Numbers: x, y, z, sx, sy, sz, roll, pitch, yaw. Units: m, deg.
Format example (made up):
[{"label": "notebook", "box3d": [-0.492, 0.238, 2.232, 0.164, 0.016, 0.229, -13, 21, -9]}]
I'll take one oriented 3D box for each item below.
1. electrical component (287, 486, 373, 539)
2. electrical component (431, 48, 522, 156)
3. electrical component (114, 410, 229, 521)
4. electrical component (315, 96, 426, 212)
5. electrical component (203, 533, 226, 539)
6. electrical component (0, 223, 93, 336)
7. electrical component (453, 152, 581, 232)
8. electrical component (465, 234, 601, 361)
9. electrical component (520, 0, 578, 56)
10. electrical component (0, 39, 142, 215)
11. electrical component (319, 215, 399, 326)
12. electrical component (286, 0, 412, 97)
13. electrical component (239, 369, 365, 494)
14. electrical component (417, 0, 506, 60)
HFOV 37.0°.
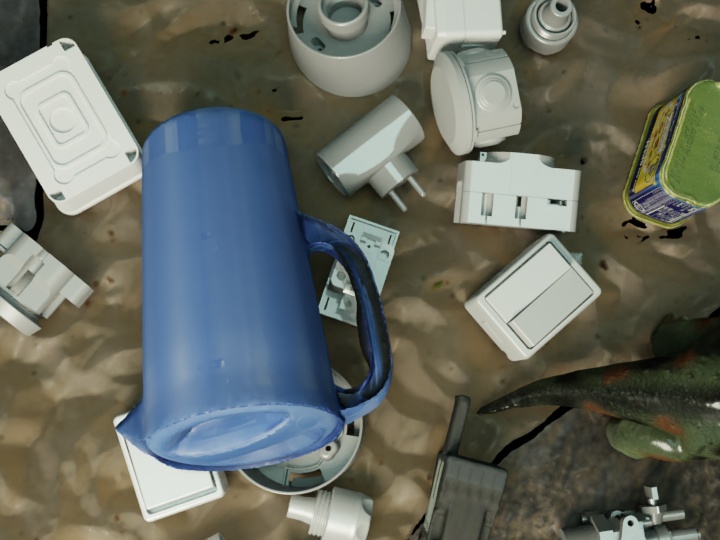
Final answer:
[{"label": "electrical component", "box3d": [-0.023, 0.184, 0.807, 0.062, 0.043, 0.043, 14, 83, -1]}, {"label": "electrical component", "box3d": [0.088, -0.132, 0.834, 0.051, 0.080, 0.080, -13, 84, -10]}, {"label": "electrical component", "box3d": [-0.142, 0.131, 0.797, 0.062, 0.061, 0.096, -18, 85, -6]}, {"label": "electrical component", "box3d": [0.019, -0.082, 0.841, 0.077, 0.044, 0.079, -38, 87, -7]}, {"label": "electrical component", "box3d": [-0.124, 0.234, 0.777, 0.077, 0.079, 0.043, -31, 98, -7]}, {"label": "electrical component", "box3d": [-0.250, 0.012, 0.807, 0.078, 0.058, 0.057, 39, 79, 1]}, {"label": "electrical component", "box3d": [0.122, -0.061, 0.839, 0.089, 0.050, 0.055, 5, 92, -3]}, {"label": "electrical component", "box3d": [0.138, 0.017, 0.829, 0.096, 0.061, 0.061, -40, 87, -7]}, {"label": "electrical component", "box3d": [0.153, -0.199, 0.855, 0.043, 0.062, 0.043, 0, 83, -4]}, {"label": "electrical component", "box3d": [-0.222, -0.108, 0.822, 0.078, 0.057, 0.113, -31, 86, -7]}, {"label": "electrical component", "box3d": [0.000, 0.000, 0.821, 0.042, 0.064, 0.081, 18, 82, -3]}, {"label": "electrical component", "box3d": [-0.010, -0.195, 0.855, 0.099, 0.064, 0.099, -2, 73, 5]}, {"label": "electrical component", "box3d": [-0.045, 0.116, 0.800, 0.099, 0.064, 0.099, -2, 79, 8]}, {"label": "electrical component", "box3d": [0.076, -0.220, 0.852, 0.061, 0.061, 0.096, -3, 84, -4]}]
